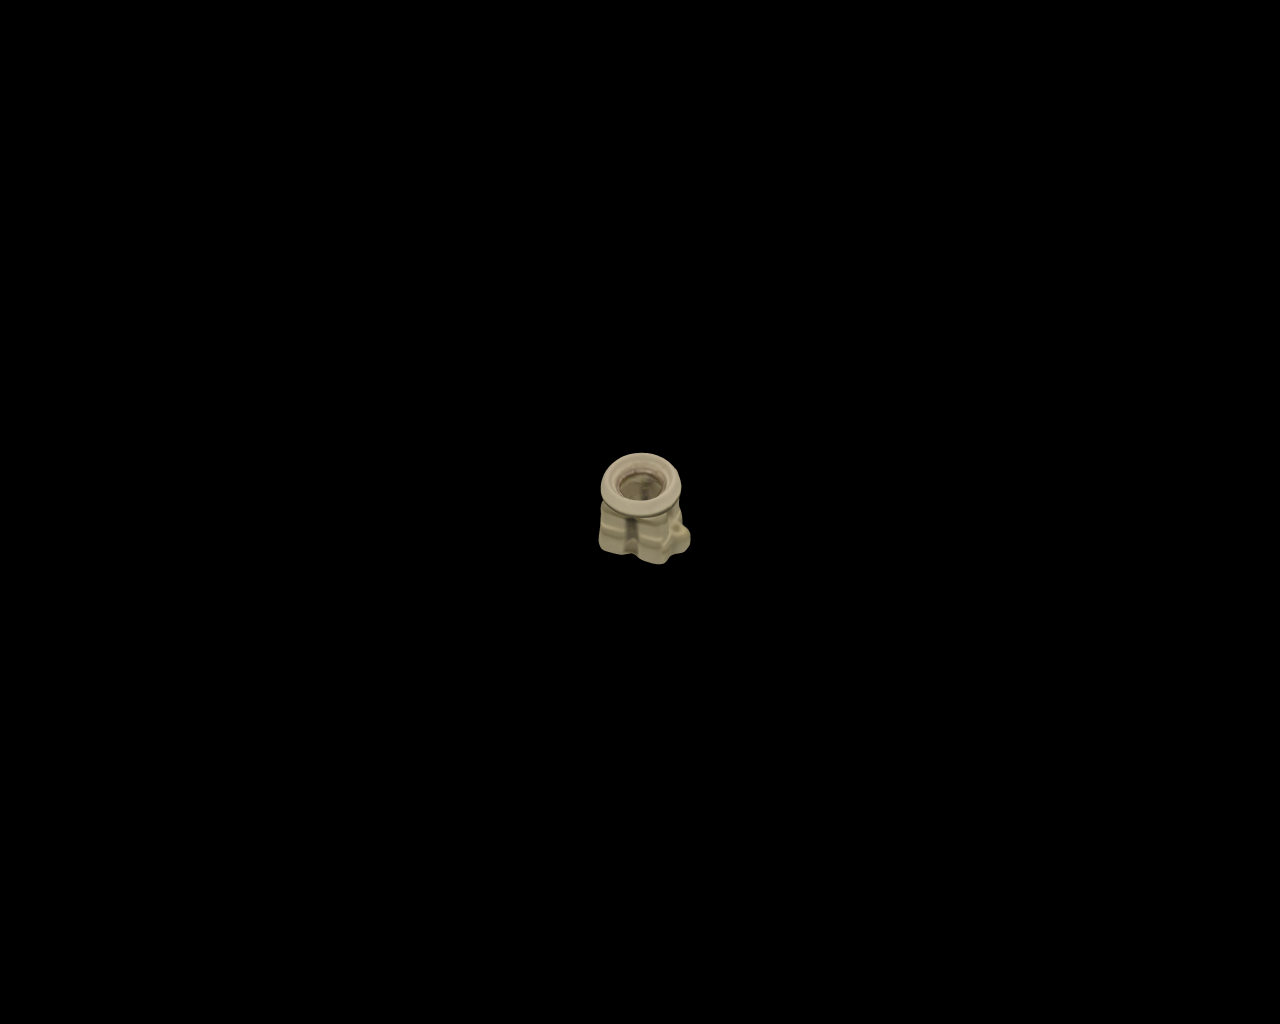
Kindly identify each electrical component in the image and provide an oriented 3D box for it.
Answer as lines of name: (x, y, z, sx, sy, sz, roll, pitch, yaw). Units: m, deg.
electrical component: (0.001, -0.003, 0.650, 0.066, 0.055, 0.048, 13, 47, 12)
